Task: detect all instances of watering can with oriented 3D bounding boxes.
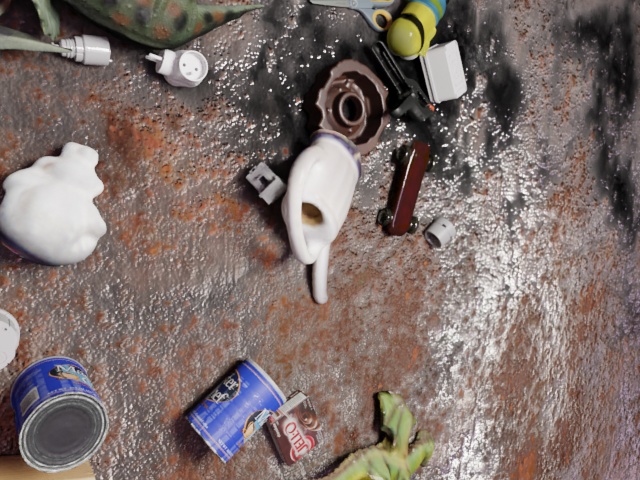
[{"bbox_3d":[0.003,-0.046,0.922,0.339,0.104,0.229,78,29,-53],"label":"watering can"}]

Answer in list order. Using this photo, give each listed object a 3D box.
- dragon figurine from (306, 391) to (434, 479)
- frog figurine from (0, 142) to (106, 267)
[{"bbox_3d":[0.123,0.444,1.093,0.405,0.121,0.248,33,57,-36],"label":"dragon figurine"},{"bbox_3d":[-0.344,-0.050,0.688,0.136,0.123,0.160,38,86,-13],"label":"frog figurine"}]
